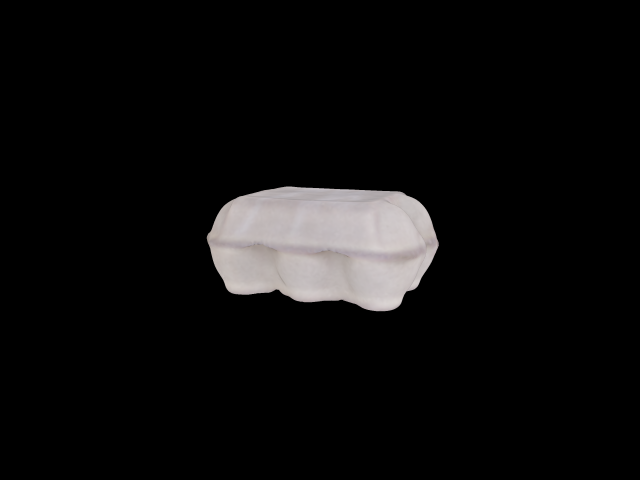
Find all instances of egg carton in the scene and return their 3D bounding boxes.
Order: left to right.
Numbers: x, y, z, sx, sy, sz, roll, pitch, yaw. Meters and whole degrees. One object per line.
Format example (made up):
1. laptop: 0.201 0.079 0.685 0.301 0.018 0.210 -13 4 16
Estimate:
1. egg carton: 0.004 0.001 0.400 0.150 0.069 0.107 4 11 20
